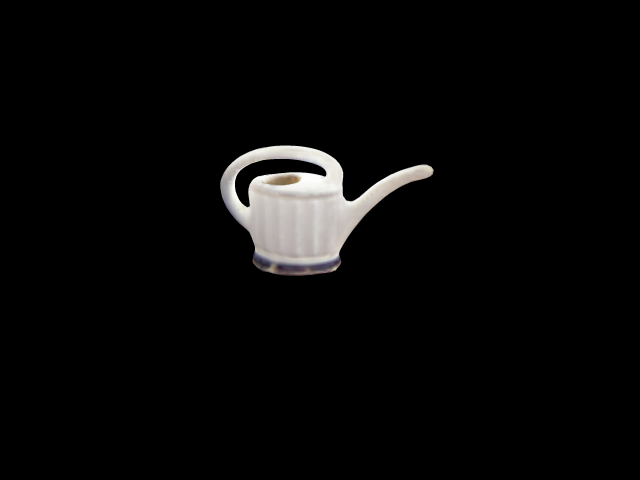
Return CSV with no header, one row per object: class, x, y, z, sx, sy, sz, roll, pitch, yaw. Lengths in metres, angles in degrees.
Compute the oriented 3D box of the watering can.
watering can,0.003,-0.043,0.850,0.348,0.220,0.106,5,26,10
